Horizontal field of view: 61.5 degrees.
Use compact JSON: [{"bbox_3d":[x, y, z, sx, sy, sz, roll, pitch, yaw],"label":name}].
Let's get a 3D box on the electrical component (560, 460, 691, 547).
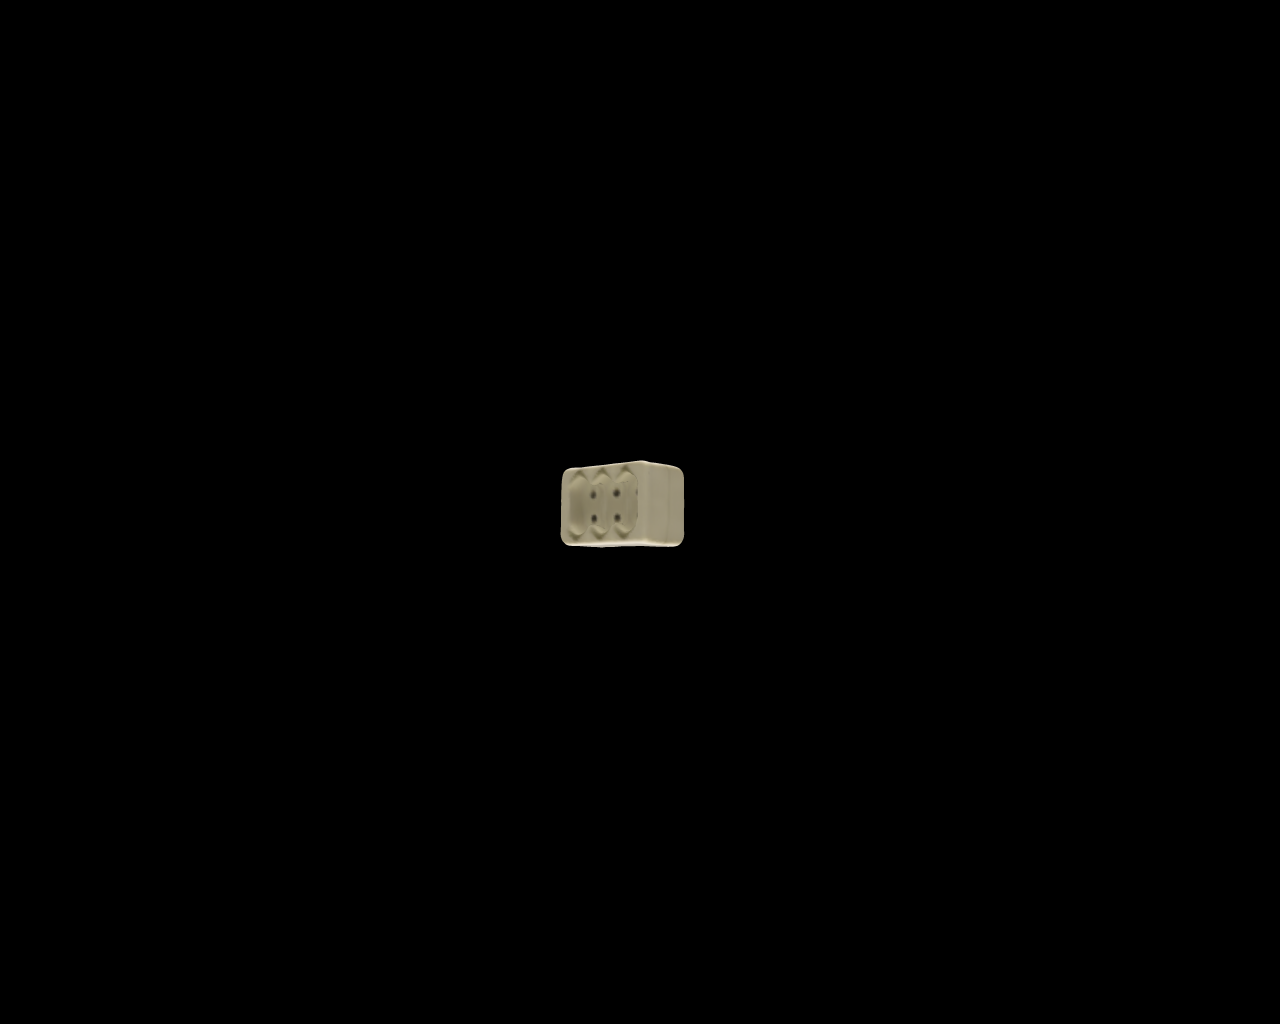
[{"bbox_3d":[0.001,-0.003,0.650,0.065,0.047,0.077,-3,-5,37],"label":"electrical component"}]
